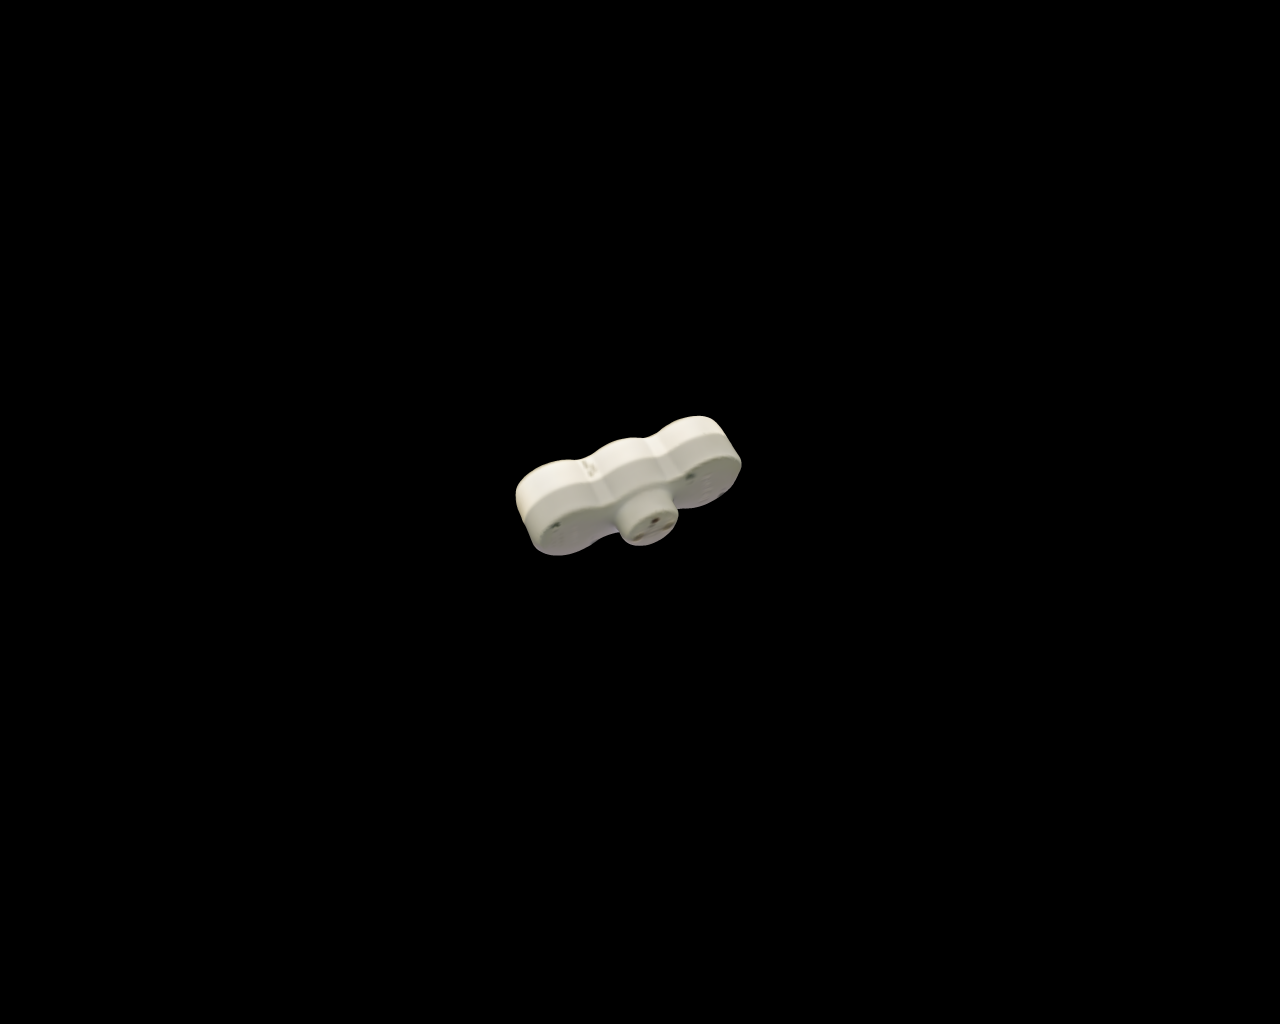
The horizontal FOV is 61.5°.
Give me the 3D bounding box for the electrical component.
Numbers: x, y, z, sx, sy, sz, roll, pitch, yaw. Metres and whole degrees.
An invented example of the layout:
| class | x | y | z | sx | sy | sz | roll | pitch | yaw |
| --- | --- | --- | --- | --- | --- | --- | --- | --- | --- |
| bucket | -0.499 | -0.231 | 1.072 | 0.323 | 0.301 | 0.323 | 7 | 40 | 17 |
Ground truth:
| class | x | y | z | sx | sy | sz | roll | pitch | yaw |
| --- | --- | --- | --- | --- | --- | --- | --- | --- | --- |
| electrical component | 0.001 | -0.003 | 0.650 | 0.138 | 0.074 | 0.052 | -20 | -31 | -13 |
